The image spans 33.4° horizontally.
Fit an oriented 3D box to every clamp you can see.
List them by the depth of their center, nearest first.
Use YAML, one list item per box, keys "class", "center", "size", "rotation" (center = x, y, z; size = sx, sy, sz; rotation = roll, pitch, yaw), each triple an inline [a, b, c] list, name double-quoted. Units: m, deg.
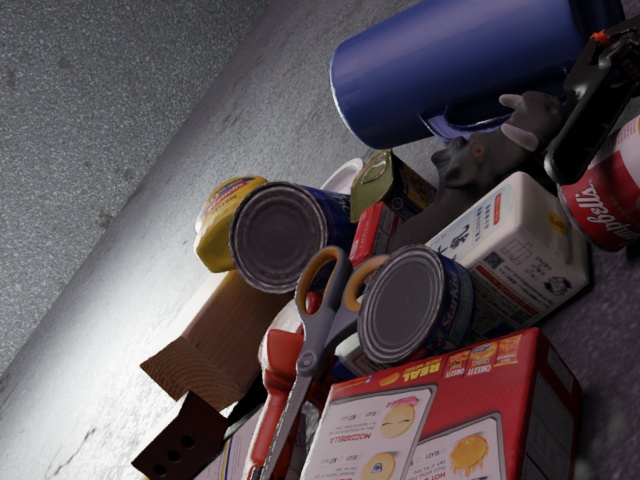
- class: "clamp"
  center: [0.202, -0.109, 0.713]
  size: [0.164, 0.036, 0.210]
  rotation: [-40, 10, 9]
- class: "clamp"
  center: [-0.093, 0.199, 1.067]
  size: [0.172, 0.039, 0.120]
  rotation: [-45, 6, 16]

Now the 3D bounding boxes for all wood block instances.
- class: "wood block"
  center: [-0.089, 0.083, 1.137]
  size: [0.090, 0.091, 0.205]
  rotation: [-35, 13, 42]

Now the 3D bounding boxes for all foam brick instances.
- class: "foam brick"
  center: [-0.132, 0.192, 1.011]
  size: [0.078, 0.053, 0.051]
  rotation: [-47, 10, 21]

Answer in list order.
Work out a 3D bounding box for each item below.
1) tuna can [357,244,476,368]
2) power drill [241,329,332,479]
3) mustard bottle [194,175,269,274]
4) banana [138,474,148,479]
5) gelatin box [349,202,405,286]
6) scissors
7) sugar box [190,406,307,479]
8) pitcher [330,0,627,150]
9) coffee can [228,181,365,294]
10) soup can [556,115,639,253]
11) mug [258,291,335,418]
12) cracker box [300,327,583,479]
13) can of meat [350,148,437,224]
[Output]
- class: "tuna can"
  center: [0.065, 0.048, 0.725]
  size: [0.086, 0.033, 0.086]
  rotation: [-36, 42, 39]
- class: "power drill"
  center: [-0.041, 0.167, 0.811]
  size: [0.184, 0.057, 0.187]
  rotation: [104, -176, -72]
- class: "mustard bottle"
  center: [-0.089, -0.027, 1.150]
  size: [0.096, 0.058, 0.191]
  rotation: [-37, 15, 4]
- class: "banana"
  center: [-0.174, 0.284, 1.120]
  size: [0.069, 0.037, 0.198]
  rotation: [-32, 21, 4]
- class: "gelatin box"
  center: [0.066, 0.021, 0.910]
  size: [0.030, 0.089, 0.073]
  rotation: [-35, 24, 36]
- class: "scissors"
  center: [0.011, 0.081, 0.766]
  size: [0.096, 0.016, 0.201]
  rotation: [-14, 45, 24]
- class: "sugar box"
  center: [-0.083, 0.229, 0.967]
  size: [0.176, 0.048, 0.093]
  rotation: [-43, 18, 19]
- class: "pitcher"
  center: [0.131, -0.152, 0.913]
  size: [0.243, 0.145, 0.149]
  rotation: [-18, 7, 34]
- class: "coffee can"
  center: [-0.007, 0.001, 1.011]
  size: [0.103, 0.103, 0.140]
  rotation: [-47, -22, 17]
- class: "soup can"
  center: [0.214, -0.045, 0.690]
  size: [0.102, 0.068, 0.068]
  rotation: [-38, 22, 39]
- class: "mug"
  center: [0.006, 0.094, 0.936]
  size: [0.117, 0.081, 0.093]
  rotation: [-36, 23, 44]
- class: "cracker box"
  center: [0.060, 0.167, 0.624]
  size: [0.164, 0.072, 0.213]
  rotation: [-21, 33, 35]
- class: "can of meat"
  center: [0.078, -0.029, 0.991]
  size: [0.057, 0.084, 0.102]
  rotation: [-46, 18, 22]
